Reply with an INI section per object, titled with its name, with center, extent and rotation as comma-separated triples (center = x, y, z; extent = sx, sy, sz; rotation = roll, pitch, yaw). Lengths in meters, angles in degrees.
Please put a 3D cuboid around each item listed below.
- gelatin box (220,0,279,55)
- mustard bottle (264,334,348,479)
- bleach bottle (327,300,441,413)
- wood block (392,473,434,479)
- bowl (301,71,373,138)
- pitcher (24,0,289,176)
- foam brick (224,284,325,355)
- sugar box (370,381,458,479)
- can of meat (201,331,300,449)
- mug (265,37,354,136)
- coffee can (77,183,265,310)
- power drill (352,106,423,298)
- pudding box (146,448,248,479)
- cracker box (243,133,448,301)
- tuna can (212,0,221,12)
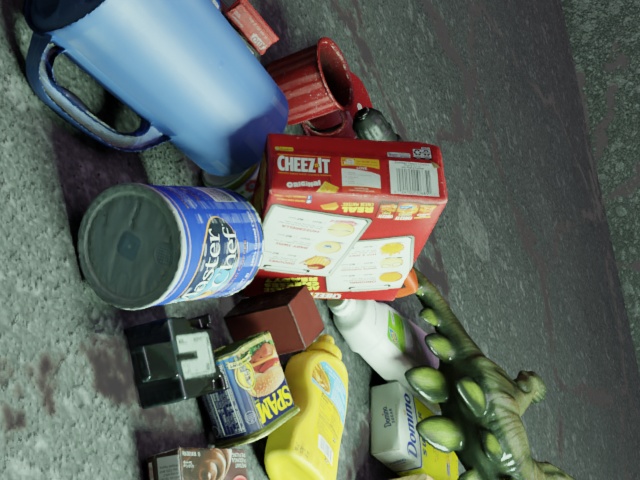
[gelatin box]
center = -0.092, -0.253, 1.181
extent = 0.073, 0.030, 0.089
rotation = 46, 3, -45
[mustard bottle]
center = -0.007, 0.174, 1.112
extent = 0.096, 0.058, 0.191
rotation = 57, 30, -34
[bleach bottle]
center = 0.086, 0.125, 1.335
extent = 0.250, 0.068, 0.102
rotation = 44, 27, -42
[wood block]
center = 0.130, 0.351, 1.256
extent = 0.205, 0.091, 0.090
rotation = 42, 40, -50
[bowl]
center = 0.028, -0.169, 1.403
extent = 0.162, 0.055, 0.162
rotation = 42, 40, -49
[pitcher]
center = -0.140, -0.155, 0.949
extent = 0.242, 0.149, 0.145
rotation = 45, 26, -42
[foam brick]
center = -0.045, 0.083, 1.066
extent = 0.053, 0.078, 0.051
rotation = -43, 115, -62
[sugar box]
center = 0.122, 0.257, 1.350
extent = 0.176, 0.048, 0.093
rotation = 47, 36, -47
[can of meat]
center = -0.071, 0.139, 1.004
extent = 0.102, 0.058, 0.084
rotation = -21, 92, -65
[mug]
center = -0.010, -0.179, 1.295
extent = 0.117, 0.082, 0.093
rotation = 61, 28, -26
[coffee can]
center = -0.124, 0.003, 0.917
extent = 0.140, 0.103, 0.103
rotation = -3, 78, -65
[power drill]
center = 0.079, -0.040, 1.249
extent = 0.184, 0.057, 0.187
rotation = 53, 37, -34
[pudding box]
center = -0.100, 0.225, 0.910
extent = 0.113, 0.039, 0.090
rotation = 21, 57, -60
[cracker box]
center = 0.015, -0.017, 1.039
extent = 0.214, 0.164, 0.072
rotation = 110, -20, -60
[tuna can]
center = -0.140, -0.221, 1.042
extent = 0.033, 0.086, 0.086
rotation = 55, 31, -39
